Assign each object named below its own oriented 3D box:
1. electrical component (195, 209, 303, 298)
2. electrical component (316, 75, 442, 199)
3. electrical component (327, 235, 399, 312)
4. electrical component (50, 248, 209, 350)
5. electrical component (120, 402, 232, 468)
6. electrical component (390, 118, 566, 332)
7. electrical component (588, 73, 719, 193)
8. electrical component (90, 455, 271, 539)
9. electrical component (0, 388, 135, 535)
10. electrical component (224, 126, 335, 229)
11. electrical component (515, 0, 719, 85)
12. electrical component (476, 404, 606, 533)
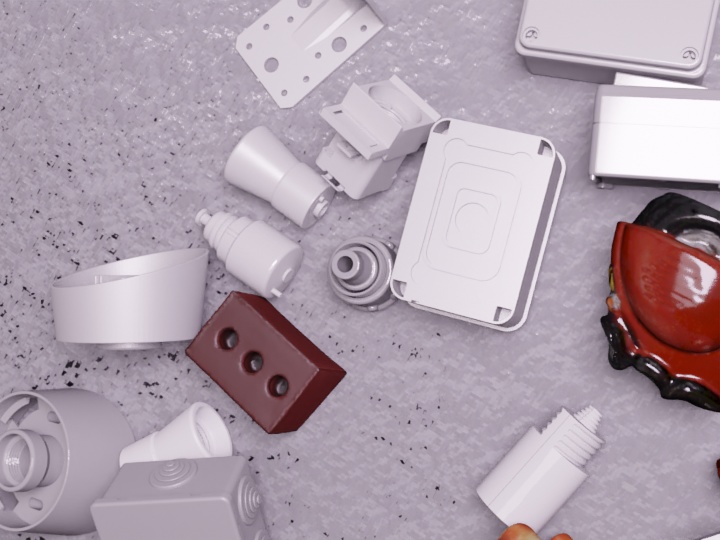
[{"bbox_3d":[-0.073,-0.015,0.692,0.078,0.040,0.040,33,93,18],"label":"electrical component"},{"bbox_3d":[0.009,-0.080,0.659,0.042,0.081,0.063,44,125,17],"label":"electrical component"},{"bbox_3d":[0.000,0.000,0.657,0.048,0.062,0.048,-2,83,16],"label":"electrical component"},{"bbox_3d":[-0.145,0.018,0.682,0.099,0.099,0.064,-1,90,16],"label":"electrical component"},{"bbox_3d":[-0.121,0.118,0.691,0.065,0.044,0.044,-28,77,16],"label":"electrical component"},{"bbox_3d":[0.072,-0.026,0.642,0.078,0.057,0.113,15,88,17],"label":"electrical component"},{"bbox_3d":[0.182,-0.076,0.611,0.096,0.062,0.061,5,91,17],"label":"electrical component"},{"bbox_3d":[-0.105,0.162,0.658,0.100,0.048,0.099,-6,114,13],"label":"electrical component"},{"bbox_3d":[-0.207,0.127,0.715,0.099,0.064,0.099,-6,78,29],"label":"electrical component"},{"bbox_3d":[-0.049,-0.057,0.690,0.065,0.044,0.044,36,94,12],"label":"electrical component"},{"bbox_3d":[0.157,-0.166,0.634,0.109,0.056,0.108,12,87,17],"label":"electrical component"},{"bbox_3d":[0.110,0.111,0.622,0.043,0.043,0.081,42,96,16],"label":"electrical component"}]
